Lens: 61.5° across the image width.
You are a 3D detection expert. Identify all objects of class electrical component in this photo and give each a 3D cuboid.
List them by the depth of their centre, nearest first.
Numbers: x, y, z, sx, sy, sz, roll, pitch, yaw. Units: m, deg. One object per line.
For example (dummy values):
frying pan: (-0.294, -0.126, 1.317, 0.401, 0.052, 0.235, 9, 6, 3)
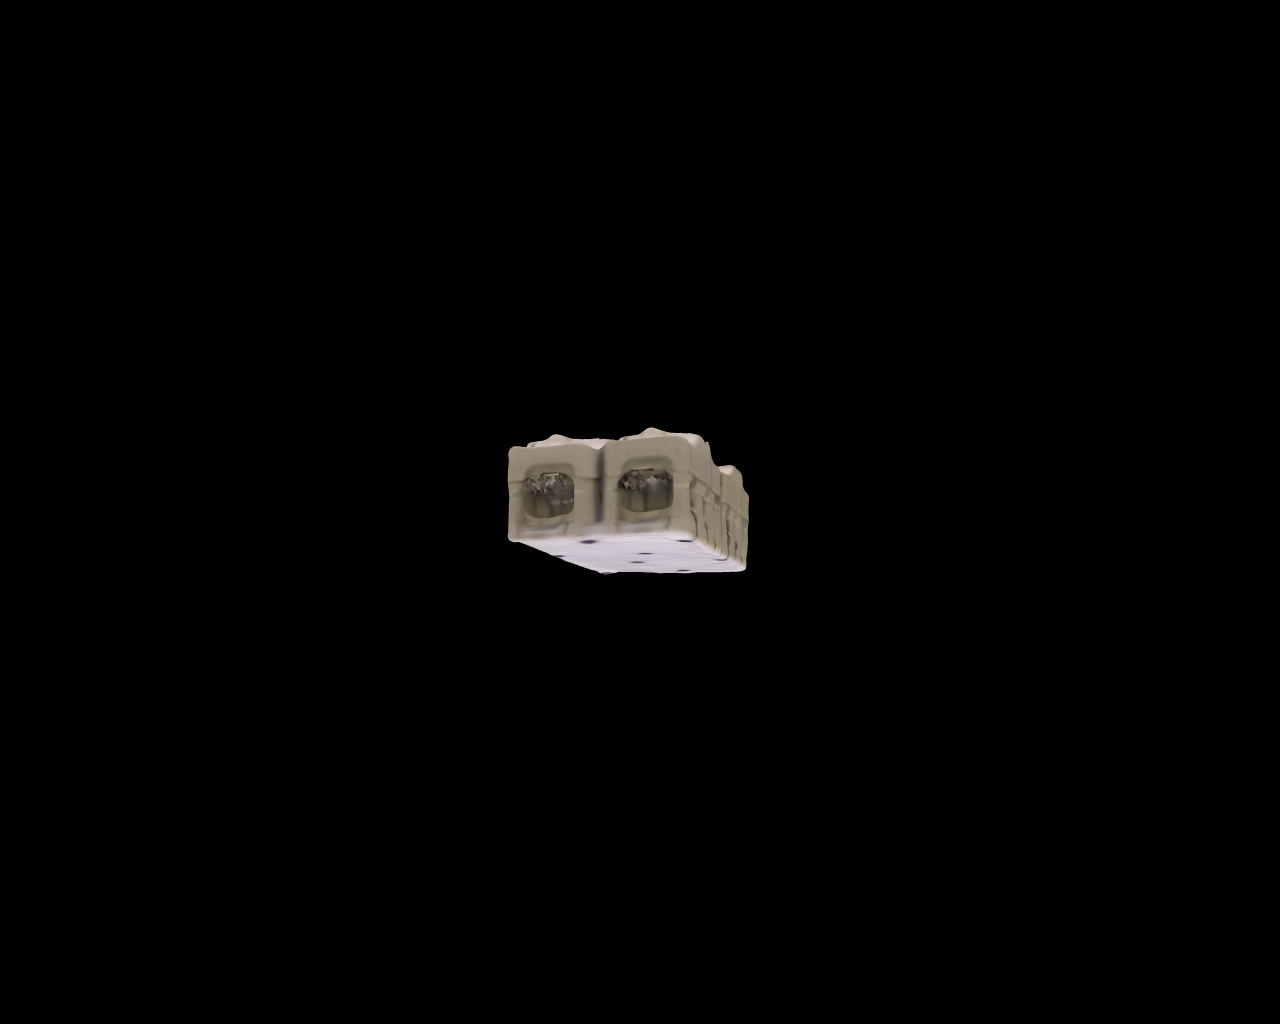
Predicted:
electrical component: (0.001, -0.003, 0.650, 0.105, 0.060, 0.186, -3, -9, 15)
